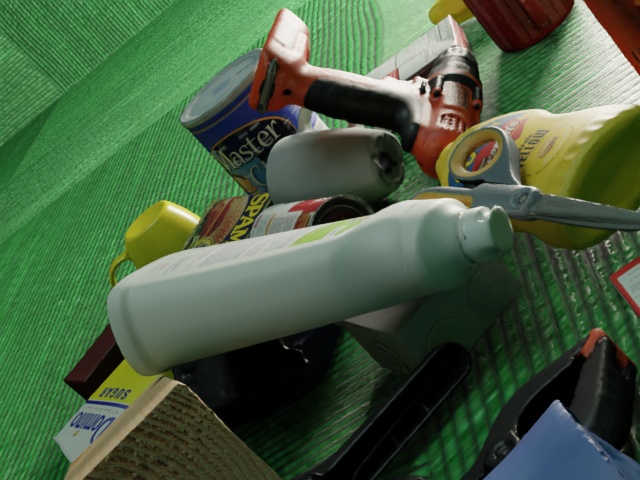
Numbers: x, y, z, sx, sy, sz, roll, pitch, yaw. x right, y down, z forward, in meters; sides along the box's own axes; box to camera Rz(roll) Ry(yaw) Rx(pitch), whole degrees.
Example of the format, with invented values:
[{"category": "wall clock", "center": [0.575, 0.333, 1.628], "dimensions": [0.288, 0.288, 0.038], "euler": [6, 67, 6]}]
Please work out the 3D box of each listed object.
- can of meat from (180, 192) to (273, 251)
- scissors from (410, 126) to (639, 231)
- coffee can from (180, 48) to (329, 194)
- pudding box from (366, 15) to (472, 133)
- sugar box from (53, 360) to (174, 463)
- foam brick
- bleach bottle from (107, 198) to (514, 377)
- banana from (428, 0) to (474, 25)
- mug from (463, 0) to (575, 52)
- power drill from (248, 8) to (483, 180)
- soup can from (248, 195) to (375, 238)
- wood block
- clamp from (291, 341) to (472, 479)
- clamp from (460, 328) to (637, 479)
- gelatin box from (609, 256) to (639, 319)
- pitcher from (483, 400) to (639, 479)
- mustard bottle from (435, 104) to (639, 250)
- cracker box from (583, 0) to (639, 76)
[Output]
[{"category": "can of meat", "center": [-0.069, 0.003, 0.952], "dimensions": [0.084, 0.057, 0.102], "euler": [-7, 40, 38]}, {"category": "scissors", "center": [0.124, -0.036, 0.629], "dimensions": [0.202, 0.016, 0.096], "euler": [-7, 49, 54]}, {"category": "coffee can", "center": [-0.048, -0.095, 1.009], "dimensions": [0.103, 0.140, 0.103], "euler": [-35, 23, 17]}, {"category": "pudding box", "center": [0.093, -0.158, 1.027], "dimensions": [0.114, 0.039, 0.090], "euler": [-32, 23, 19]}, {"category": "sugar box", "center": [-0.141, 0.122, 0.891], "dimensions": [0.176, 0.048, 0.093], "euler": [-47, 22, -14]}, {"category": "foam brick", "center": [-0.182, 0.114, 0.966], "dimensions": [0.051, 0.053, 0.078], "euler": [-9, 40, 54]}, {"category": "bleach bottle", "center": [-0.006, 0.023, 0.645], "dimensions": [0.251, 0.068, 0.102], "euler": [-14, 12, 34]}, {"category": "banana", "center": [0.180, -0.268, 1.085], "dimensions": [0.198, 0.037, 0.069], "euler": [-27, 26, 33]}, {"category": "mug", "center": [0.174, -0.218, 0.941], "dimensions": [0.093, 0.081, 0.117], "euler": [-38, 22, 9]}, {"category": "power drill", "center": [0.044, -0.132, 0.881], "dimensions": [0.184, 0.187, 0.057], "euler": [-74, 1, -56]}, {"category": "soup can", "center": [-0.006, 0.001, 0.855], "dimensions": [0.068, 0.068, 0.102], "euler": [-52, 23, -22]}, {"category": "wood block", "center": [-0.088, 0.142, 0.623], "dimensions": [0.090, 0.090, 0.206], "euler": [-46, 3, -12]}, {"category": "clamp", "center": [0.005, 0.143, 0.596], "dimensions": [0.210, 0.036, 0.164], "euler": [-40, 6, 29]}, {"category": "clamp", "center": [0.099, 0.116, 0.500], "dimensions": [0.171, 0.039, 0.120], "euler": [-50, 22, -8]}, {"category": "gelatin box", "center": [0.193, 0.025, 0.523], "dimensions": [0.073, 0.030, 0.089], "euler": [-37, 22, 11]}, {"category": "pitcher", "center": [0.044, 0.182, 0.350], "dimensions": [0.243, 0.149, 0.145], "euler": [-44, 53, 4]}, {"category": "mustard bottle", "center": [0.135, -0.046, 0.717], "dimensions": [0.096, 0.058, 0.192], "euler": [-53, 23, -11]}, {"category": "cracker box", "center": [0.260, -0.204, 0.655], "dimensions": [0.214, 0.164, 0.072], "euler": [-28, 28, 33]}]
